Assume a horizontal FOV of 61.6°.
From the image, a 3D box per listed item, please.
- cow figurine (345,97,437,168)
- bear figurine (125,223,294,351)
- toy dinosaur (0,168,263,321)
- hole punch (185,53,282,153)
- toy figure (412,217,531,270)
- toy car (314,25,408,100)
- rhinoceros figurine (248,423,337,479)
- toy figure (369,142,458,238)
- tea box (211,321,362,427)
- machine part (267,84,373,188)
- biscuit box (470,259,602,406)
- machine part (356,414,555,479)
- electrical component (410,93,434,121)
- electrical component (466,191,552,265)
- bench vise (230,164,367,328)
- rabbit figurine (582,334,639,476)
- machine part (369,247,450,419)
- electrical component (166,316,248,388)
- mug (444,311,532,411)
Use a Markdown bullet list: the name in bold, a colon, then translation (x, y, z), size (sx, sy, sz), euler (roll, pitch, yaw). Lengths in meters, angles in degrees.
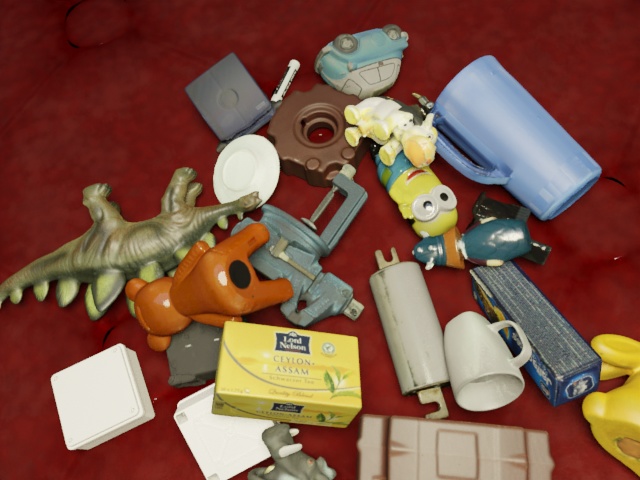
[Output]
- **cow figurine**: translation (0.119, -0.160, 0.783), size (0.098, 0.068, 0.168), euler (-32, 46, -24)
- **bear figurine**: translation (-0.155, 0.069, 0.715), size (0.196, 0.132, 0.120), euler (-25, 90, 37)
- **toy dinosaur**: translation (-0.308, 0.017, 0.818), size (0.472, 0.105, 0.198), euler (-16, 69, 5)
- **hole punch**: translation (-0.149, -0.233, 0.904), size (0.142, 0.092, 0.116), euler (-35, 70, 2)
- **toy figure**: translation (0.206, 0.010, 0.737), size (0.155, 0.057, 0.064), euler (-11, 41, 26)
- **toy car**: translation (0.077, -0.290, 0.910), size (0.162, 0.109, 0.103), euler (-17, 88, -13)
- **rhinoceros figurine**: translation (-0.025, 0.315, 0.640), size (0.112, 0.073, 0.190), euler (-27, 89, -4)
- **toy figure**: translation (0.143, -0.081, 0.816), size (0.082, 0.089, 0.180), euler (-39, 56, 11)
- **tea box**: translation (-0.040, 0.163, 0.652), size (0.170, 0.068, 0.098), euler (7, 49, -11)
- **machine part**: translation (0.001, -0.176, 0.887), size (0.179, 0.056, 0.179), euler (-3, 65, 6)
- **biscuit box**: translation (0.268, 0.109, 0.687), size (0.063, 0.059, 0.203), euler (-21, 40, -3)
- **machine part**: translation (0.143, 0.250, 0.607), size (0.201, 0.201, 0.087), euler (3, 72, 7)
- **electrical component**: translation (0.139, -0.197, 0.884), size (0.102, 0.045, 0.078), euler (-7, 65, 4)
- **electrical component**: translation (0.270, -0.011, 0.766), size (0.119, 0.074, 0.048), euler (22, 41, 19)
- **bench vise**: translation (-0.001, 0.001, 0.780), size (0.224, 0.128, 0.240), euler (32, 78, 15)
- **rabbit figurine**: translation (0.405, 0.187, 0.668), size (0.163, 0.121, 0.173), euler (32, 60, 28)
- **machine part**: translation (0.126, 0.120, 0.733), size (0.079, 0.079, 0.243), euler (-16, 65, 0)
- **electrical component**: translation (-0.163, 0.135, 0.772), size (0.115, 0.058, 0.134), euler (-13, 66, -1)
- **mug**: translation (0.200, 0.136, 0.660), size (0.081, 0.109, 0.107), euler (23, 34, -26)
